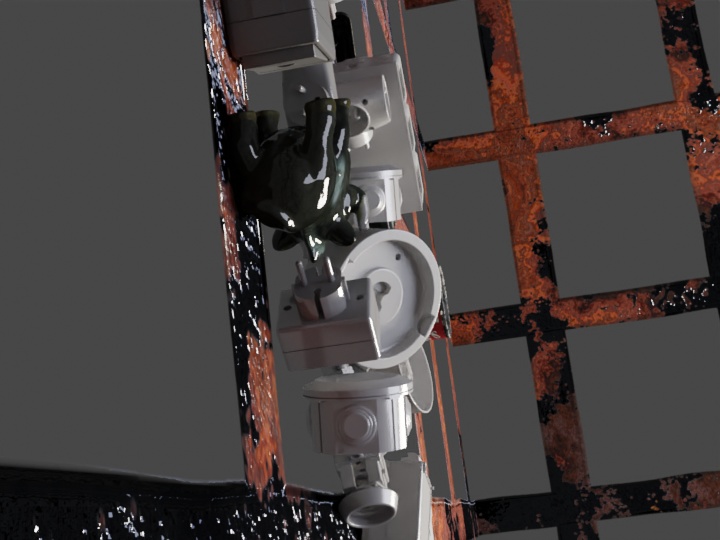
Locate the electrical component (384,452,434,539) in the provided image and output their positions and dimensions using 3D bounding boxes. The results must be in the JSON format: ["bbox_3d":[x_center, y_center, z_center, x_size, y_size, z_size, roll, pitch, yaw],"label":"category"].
[{"bbox_3d":[0.042,0.232,1.065,0.055,0.050,0.089,62,21,-67],"label":"electrical component"}]

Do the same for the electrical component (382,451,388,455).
[{"bbox_3d":[0.003,0.131,0.920,0.062,0.048,0.048,-99,178,-71],"label":"electrical component"}]

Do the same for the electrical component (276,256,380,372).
[{"bbox_3d":[-0.025,0.023,0.737,0.047,0.066,0.076,-89,168,-54],"label":"electrical component"}]

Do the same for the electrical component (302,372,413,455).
[{"bbox_3d":[-0.001,0.103,0.780,0.080,0.080,0.051,-7,94,-83],"label":"electrical component"}]

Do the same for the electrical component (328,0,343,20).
[{"bbox_3d":[-0.035,-0.304,1.128,0.077,0.044,0.079,-88,167,-56],"label":"electrical component"}]

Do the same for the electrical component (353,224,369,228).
[{"bbox_3d":[-0.007,-0.033,1.042,0.040,0.040,0.078,-15,96,-83],"label":"electrical component"}]

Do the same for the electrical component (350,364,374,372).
[{"bbox_3d":[-0.002,0.062,0.910,0.048,0.066,0.055,-55,171,-10],"label":"electrical component"}]

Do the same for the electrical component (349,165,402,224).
[{"bbox_3d":[0.000,-0.069,0.989,0.080,0.080,0.051,-40,126,-81],"label":"electrical component"}]

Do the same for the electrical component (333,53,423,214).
[{"bbox_3d":[0.007,-0.131,1.071,0.061,0.089,0.150,-80,159,-68],"label":"electrical component"}]

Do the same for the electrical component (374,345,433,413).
[{"bbox_3d":[0.038,0.104,1.133,0.099,0.064,0.099,-9,90,-83],"label":"electrical component"}]

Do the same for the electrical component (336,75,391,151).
[{"bbox_3d":[-0.009,-0.140,1.003,0.079,0.077,0.044,73,10,-49],"label":"electrical component"}]

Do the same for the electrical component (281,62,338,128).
[{"bbox_3d":[-0.042,-0.136,0.885,0.079,0.043,0.077,-18,100,-82],"label":"electrical component"}]

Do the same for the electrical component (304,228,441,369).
[{"bbox_3d":[0.003,0.018,0.840,0.060,0.108,0.108,14,-59,52],"label":"electrical component"}]

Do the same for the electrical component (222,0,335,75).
[{"bbox_3d":[-0.054,-0.169,0.756,0.096,0.062,0.061,-11,92,-83],"label":"electrical component"}]

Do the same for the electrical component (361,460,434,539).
[{"bbox_3d":[0.031,0.227,0.970,0.061,0.061,0.096,72,20,-54],"label":"electrical component"}]

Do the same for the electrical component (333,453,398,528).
[{"bbox_3d":[0.004,0.173,0.866,0.066,0.048,0.055,72,4,-52],"label":"electrical component"}]
